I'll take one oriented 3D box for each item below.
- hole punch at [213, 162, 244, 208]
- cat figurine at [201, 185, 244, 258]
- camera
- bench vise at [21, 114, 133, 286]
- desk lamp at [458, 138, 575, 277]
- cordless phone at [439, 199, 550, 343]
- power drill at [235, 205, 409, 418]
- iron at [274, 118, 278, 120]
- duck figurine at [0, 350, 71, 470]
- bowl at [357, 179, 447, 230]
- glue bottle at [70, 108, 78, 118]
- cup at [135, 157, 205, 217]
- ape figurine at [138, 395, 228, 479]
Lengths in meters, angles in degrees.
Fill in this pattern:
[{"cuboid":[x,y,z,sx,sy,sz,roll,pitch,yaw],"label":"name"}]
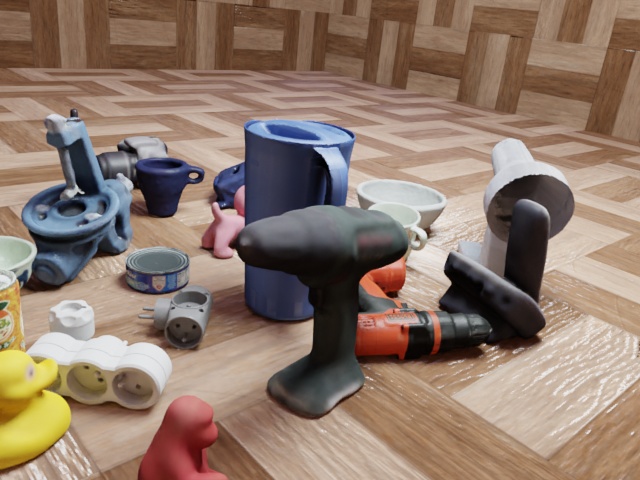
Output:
[{"cuboid":[-0.154,-0.115,1.107,0.101,0.091,0.108,3,22,-8],"label":"hole punch"},{"cuboid":[-0.123,-0.045,0.909,0.067,0.118,0.128,25,29,38],"label":"cat figurine"},{"cuboid":[-0.379,-0.157,1.136,0.137,0.101,0.142,-11,28,-36],"label":"camera"},{"cuboid":[-0.331,-0.072,0.785,0.121,0.220,0.207,3,23,-8],"label":"bench vise"},{"cuboid":[0.287,-0.037,0.875,0.118,0.213,0.203,6,22,0],"label":"desk lamp"},{"cuboid":[0.234,0.025,0.747,0.094,0.185,0.147,-8,26,-30],"label":"cordless phone"},{"cuboid":[0.004,0.061,0.566,0.075,0.208,0.230,22,27,33],"label":"power drill"},{"cuboid":[-0.051,-0.153,1.159,0.119,0.141,0.257,-6,25,-27],"label":"iron"},{"cuboid":[-0.265,0.135,0.477,0.105,0.086,0.077,-15,31,-42],"label":"duck figurine"},{"cuboid":[0.145,-0.054,1.061,0.167,0.075,0.167,5,22,-2],"label":"bowl"},{"cuboid":[-0.417,-0.138,0.984,0.037,0.173,0.078,-7,26,-29],"label":"glue bottle"},{"cuboid":[-0.264,-0.091,1.013,0.118,0.095,0.091,2,23,-11],"label":"cup"},{"cuboid":[-0.102,0.163,0.444,0.076,0.092,0.077,2,23,-11],"label":"ape figurine"}]
